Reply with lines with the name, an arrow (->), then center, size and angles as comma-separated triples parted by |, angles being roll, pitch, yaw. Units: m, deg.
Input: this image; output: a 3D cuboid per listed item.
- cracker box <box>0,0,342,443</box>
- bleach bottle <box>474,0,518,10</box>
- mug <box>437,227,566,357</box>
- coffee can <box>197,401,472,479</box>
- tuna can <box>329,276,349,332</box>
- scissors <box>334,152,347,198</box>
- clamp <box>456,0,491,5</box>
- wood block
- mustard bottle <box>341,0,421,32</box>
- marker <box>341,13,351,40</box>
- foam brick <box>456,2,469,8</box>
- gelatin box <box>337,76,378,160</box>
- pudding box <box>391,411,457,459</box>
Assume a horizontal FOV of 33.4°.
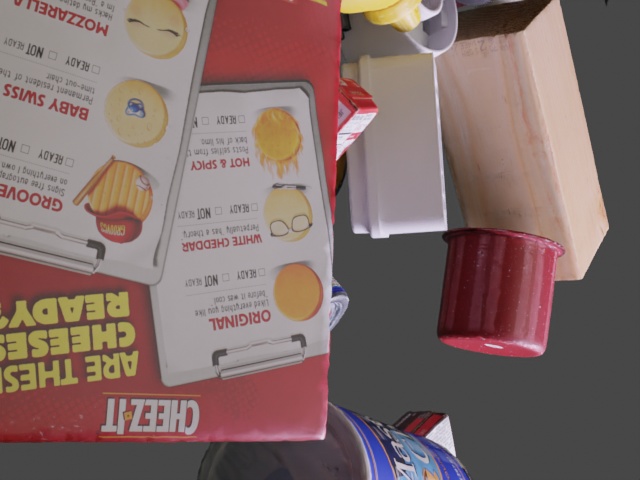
cracker box -> -0.078, -0.028, 0.435 | 0.163, 0.072, 0.214 | 6, 82, -32
bleach bottle -> 0.154, -0.260, 0.896 | 0.102, 0.068, 0.251 | -32, 115, -54
mug -> 0.132, 0.044, 0.812 | 0.117, 0.093, 0.081 | 109, -10, -78
coffee can -> 0.014, 0.146, 0.583 | 0.140, 0.103, 0.103 | 31, 61, -53
tuna can -> -0.027, 0.045, 0.545 | 0.034, 0.086, 0.086 | 48, 29, 15
scissors -> -0.004, 0.001, 0.653 | 0.096, 0.016, 0.202 | -14, 99, -58
clamp -> 0.122, -0.208, 0.760 | 0.171, 0.039, 0.120 | -53, 125, -40
wood block -> 0.158, -0.078, 0.853 | 0.090, 0.090, 0.206 | -48, 126, -49
mustard bottle -> 0.010, -0.183, 0.585 | 0.191, 0.058, 0.096 | 48, 37, -46
marker -> 0.004, -0.189, 0.685 | 0.020, 0.020, 0.121 | -15, 99, -58
foam brick -> 0.083, -0.213, 0.784 | 0.053, 0.051, 0.078 | -59, 134, -42
gelatin box -> -0.011, -0.048, 0.568 | 0.030, 0.089, 0.073 | 43, 13, 4
pudding box -> 0.063, 0.184, 0.719 | 0.089, 0.039, 0.113 | -26, 107, -55
